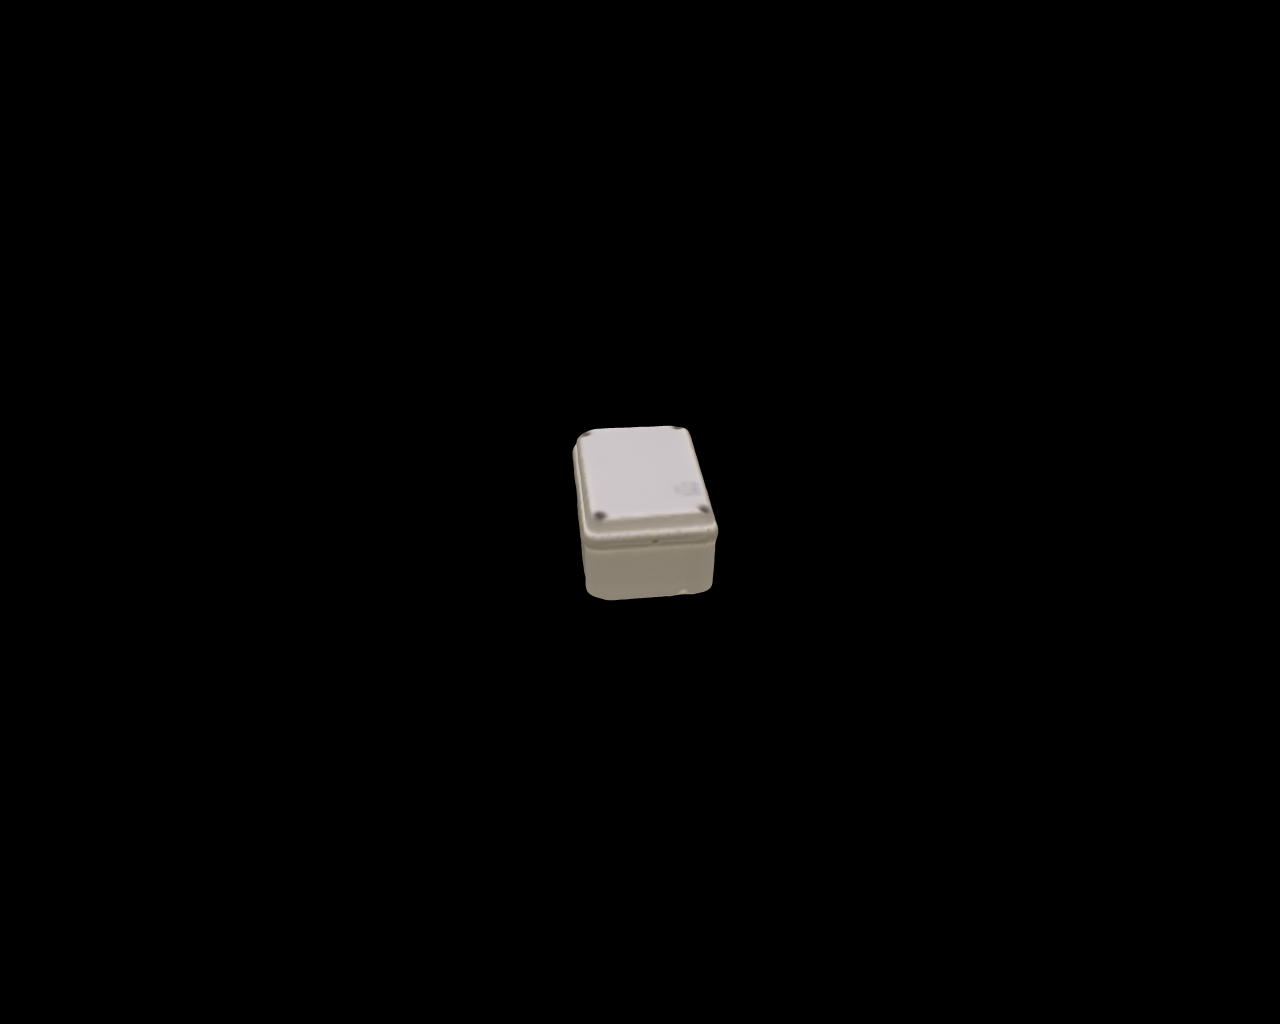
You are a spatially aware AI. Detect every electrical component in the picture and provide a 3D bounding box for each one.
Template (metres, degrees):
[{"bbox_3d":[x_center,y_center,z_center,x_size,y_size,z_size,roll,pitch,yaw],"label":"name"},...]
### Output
[{"bbox_3d":[0.001,-0.003,0.650,0.078,0.057,0.113,-3,34,-5],"label":"electrical component"}]
